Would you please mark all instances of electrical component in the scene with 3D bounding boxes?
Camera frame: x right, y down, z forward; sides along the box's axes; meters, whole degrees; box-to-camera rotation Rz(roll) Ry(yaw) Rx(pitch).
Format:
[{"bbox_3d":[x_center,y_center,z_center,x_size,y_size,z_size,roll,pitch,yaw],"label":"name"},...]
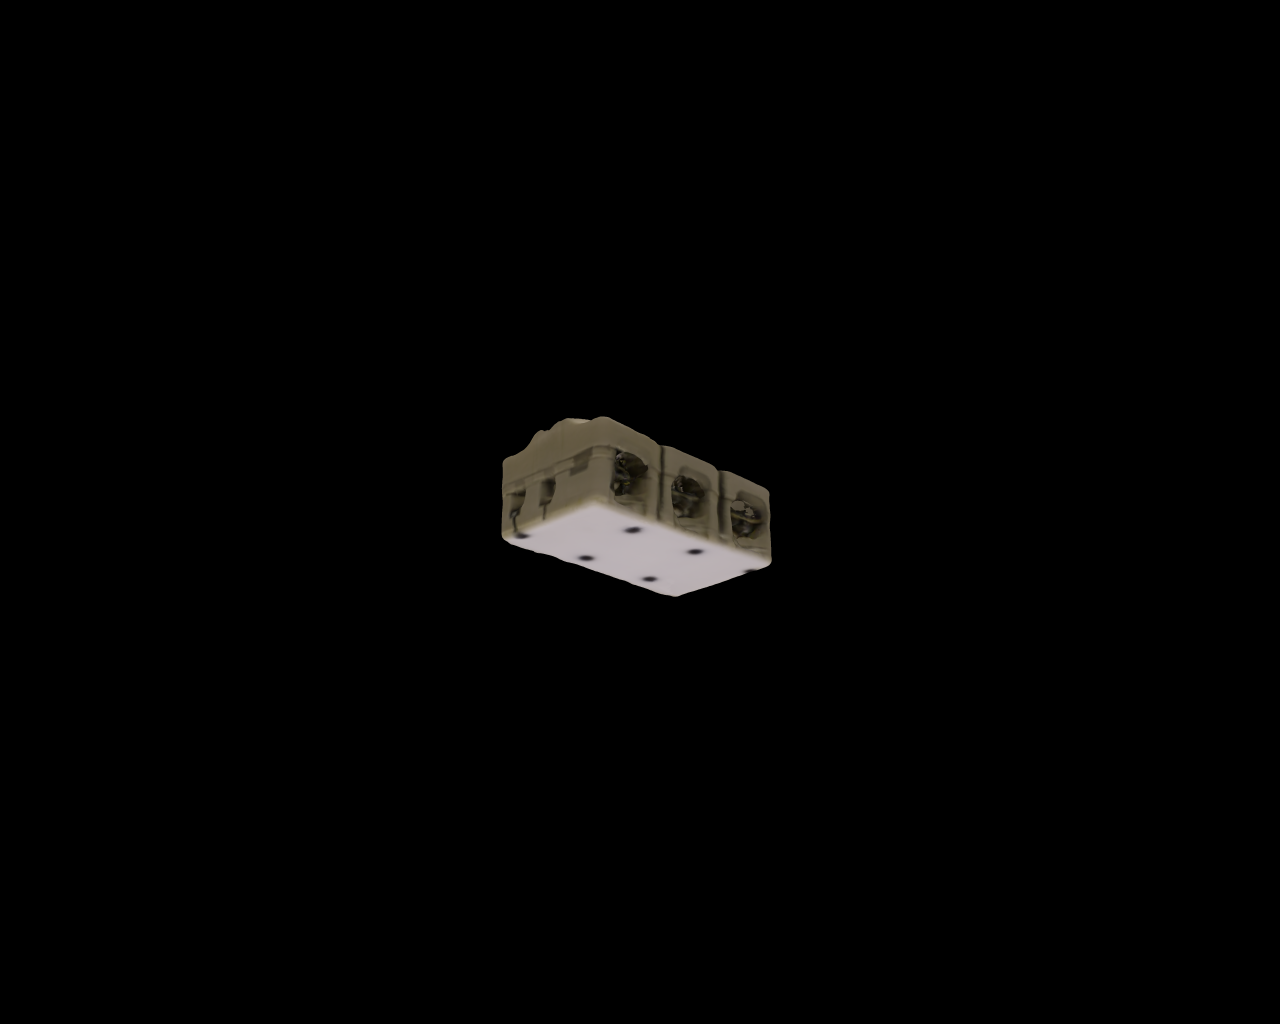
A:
[{"bbox_3d":[0.001,-0.003,0.650,0.089,0.062,0.150,-21,-31,40],"label":"electrical component"}]
